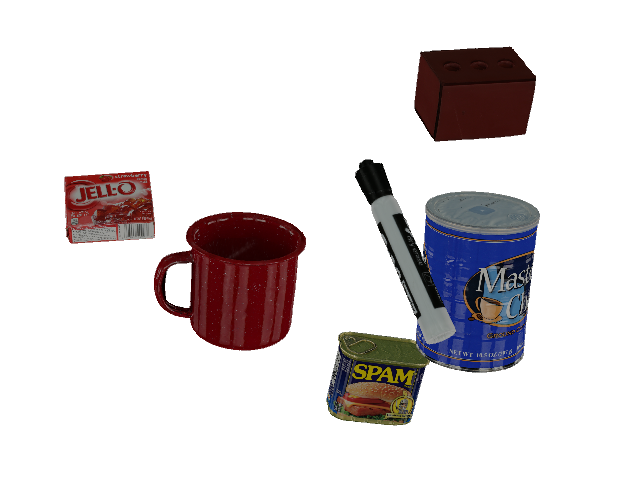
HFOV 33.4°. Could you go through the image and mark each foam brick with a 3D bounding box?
[{"bbox_3d":[0.118,-0.113,0.819,0.078,0.051,0.053,-6,38,-13],"label":"foam brick"}]

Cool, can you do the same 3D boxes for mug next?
[{"bbox_3d":[-0.072,0.034,0.836,0.117,0.081,0.093,-4,27,-19],"label":"mug"}]

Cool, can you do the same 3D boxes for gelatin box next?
[{"bbox_3d":[-0.218,-0.035,1.101,0.089,0.073,0.030,-4,-41,-11],"label":"gelatin box"}]

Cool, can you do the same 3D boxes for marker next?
[{"bbox_3d":[0.049,0.004,0.641,0.020,0.121,0.020,-19,-20,-8],"label":"marker"}]

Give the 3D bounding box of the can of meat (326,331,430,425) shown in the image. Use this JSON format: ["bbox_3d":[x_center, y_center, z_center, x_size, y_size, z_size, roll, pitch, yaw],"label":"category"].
[{"bbox_3d":[0.062,0.155,1.188,0.102,0.084,0.057,8,22,-10],"label":"can of meat"}]

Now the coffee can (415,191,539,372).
[{"bbox_3d":[0.144,0.036,0.987,0.103,0.140,0.103,2,20,-1],"label":"coffee can"}]
